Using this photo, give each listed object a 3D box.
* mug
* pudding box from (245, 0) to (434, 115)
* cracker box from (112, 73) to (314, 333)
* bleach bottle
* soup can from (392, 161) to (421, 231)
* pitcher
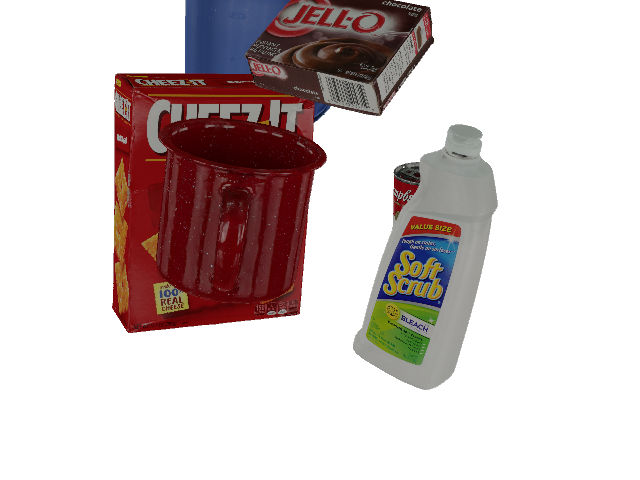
[{"bbox_3d":[-0.048,-0.012,0.590,0.093,0.081,0.117,7,21,-7],"label":"mug"},{"bbox_3d":[0.015,-0.144,0.794,0.114,0.090,0.039,19,-32,26],"label":"pudding box"},{"bbox_3d":[-0.094,-0.034,0.929,0.164,0.214,0.072,-3,20,-23],"label":"cracker box"},{"bbox_3d":[0.099,0.010,0.972,0.103,0.251,0.067,28,35,28],"label":"bleach bottle"},{"bbox_3d":[0.118,-0.033,1.252,0.068,0.102,0.068,0,25,0],"label":"soup can"},{"bbox_3d":[-0.070,-0.165,1.095,0.144,0.243,0.149,-7,29,-26],"label":"pitcher"}]
